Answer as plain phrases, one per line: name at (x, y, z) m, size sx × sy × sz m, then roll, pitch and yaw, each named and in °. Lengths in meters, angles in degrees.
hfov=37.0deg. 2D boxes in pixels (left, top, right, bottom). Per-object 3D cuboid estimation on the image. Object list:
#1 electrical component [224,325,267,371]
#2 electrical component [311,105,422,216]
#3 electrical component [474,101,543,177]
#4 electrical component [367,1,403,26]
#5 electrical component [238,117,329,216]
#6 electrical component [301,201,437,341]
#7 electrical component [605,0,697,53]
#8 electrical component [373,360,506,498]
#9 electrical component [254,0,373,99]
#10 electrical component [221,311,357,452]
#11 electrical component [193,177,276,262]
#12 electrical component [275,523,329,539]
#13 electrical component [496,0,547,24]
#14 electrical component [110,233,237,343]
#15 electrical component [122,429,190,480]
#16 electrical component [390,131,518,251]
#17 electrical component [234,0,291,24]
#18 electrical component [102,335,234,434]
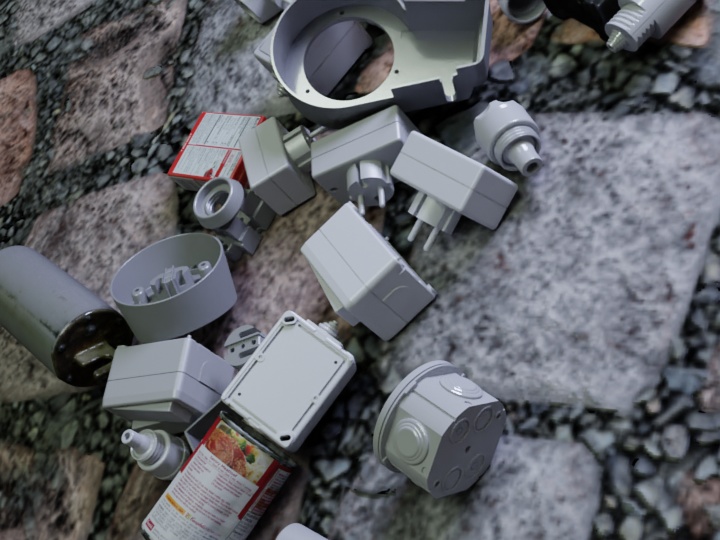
electrical component at (-0.078, 0.068, 0.833) m, size 0.040 × 0.046 × 0.040 m, roll -18°, pitch 53°, yaw 26°
electrical component at (0.008, -0.077, 0.864) m, size 0.083 × 0.047 × 0.075 m, roll -21°, pitch 52°, yaw 24°
electrical component at (0.114, -0.095, 0.801) m, size 0.043 × 0.043 × 0.062 m, roll -37°, pitch 48°, yaw 11°
electrical component at (0.035, -0.263, 0.953) m, size 0.095 × 0.059 × 0.053 m, roll -25°, pitch 50°, yaw 21°
electrical component at (-0.056, -0.099, 0.923) m, size 0.077 × 0.047 × 0.065 m, roll -30°, pitch 49°, yaw 14°
electrical component at (0.000, 0.000, 0.809) m, size 0.061 × 0.062 × 0.096 m, roll -44°, pitch 46°, yaw 5°
electrical component at (0.213, -0.193, 0.792) m, size 0.081 × 0.043 × 0.043 m, roll -46°, pitch 46°, yaw 2°
electrical component at (0.052, 0.103, 0.695) m, size 0.051 × 0.080 × 0.080 m, roll 31°, pitch 83°, yaw 38°
electrical component at (-0.049, -0.198, 0.971) m, size 0.096 × 0.061 × 0.062 m, roll -51°, pitch 46°, yaw -2°
electrical component at (-0.046, 0.077, 0.785) m, size 0.062 × 0.061 × 0.096 m, roll 36°, pitch 80°, yaw 10°
electrical component at (-0.110, -0.049, 0.923) m, size 0.048 × 0.055 × 0.066 m, roll 17°, pitch 73°, yaw 41°
electrical component at (-0.022, 0.197, 0.715) m, size 0.065 × 0.044 × 0.044 m, roll 7°, pitch 67°, yaw 33°
electrical component at (0.128, -0.229, 0.880) m, size 0.040 × 0.040 × 0.046 m, roll -38°, pitch 41°, yaw 10°
electrical component at (-0.153, 0.015, 0.887) m, size 0.099 × 0.064 × 0.099 m, roll -19°, pitch 17°, yaw 6°
electrical component at (-0.161, 0.140, 0.836) m, size 0.035 × 0.061 × 0.035 m, roll -18°, pitch 53°, yaw 26°
electrical component at (0.061, -0.051, 0.810) m, size 0.083 × 0.047 × 0.075 m, roll 34°, pitch 98°, yaw 44°
electrical component at (-0.079, -0.279, 1.057) m, size 0.077 × 0.043 × 0.079 m, roll -49°, pitch 47°, yaw 0°
electrical component at (-0.159, 0.097, 0.861) m, size 0.096 × 0.062 × 0.061 m, roll -10°, pitch 57°, yaw 31°
